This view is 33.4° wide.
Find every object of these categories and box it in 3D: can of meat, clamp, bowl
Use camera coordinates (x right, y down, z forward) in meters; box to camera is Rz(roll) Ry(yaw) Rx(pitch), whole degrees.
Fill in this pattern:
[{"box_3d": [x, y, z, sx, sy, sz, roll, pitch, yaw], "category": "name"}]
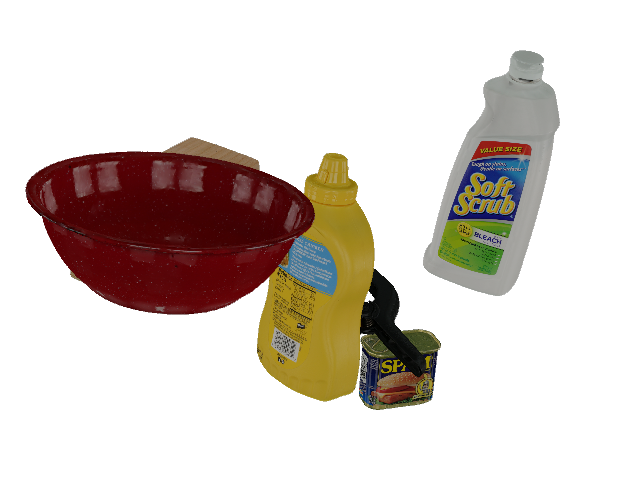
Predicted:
[{"box_3d": [0.101, 0.169, 1.391, 0.102, 0.084, 0.057, -4, 24, -17], "category": "can of meat"}, {"box_3d": [0.060, 0.091, 1.190, 0.120, 0.171, 0.039, 7, -43, 3], "category": "clamp"}, {"box_3d": [-0.086, -0.001, 0.609, 0.162, 0.055, 0.162, 7, 20, -3], "category": "bowl"}]

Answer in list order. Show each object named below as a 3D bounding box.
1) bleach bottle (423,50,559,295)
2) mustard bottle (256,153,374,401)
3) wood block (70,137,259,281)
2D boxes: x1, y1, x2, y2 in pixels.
[{"box_3d": [0.170, -0.068, 1.046, 0.103, 0.251, 0.068, 21, 38, 19], "category": "bleach bottle"}, {"box_3d": [-0.001, 0.024, 0.847, 0.058, 0.192, 0.096, -11, 28, -39], "category": "mustard bottle"}, {"box_3d": [-0.153, -0.025, 1.086, 0.090, 0.091, 0.205, 21, 28, 18], "category": "wood block"}]
